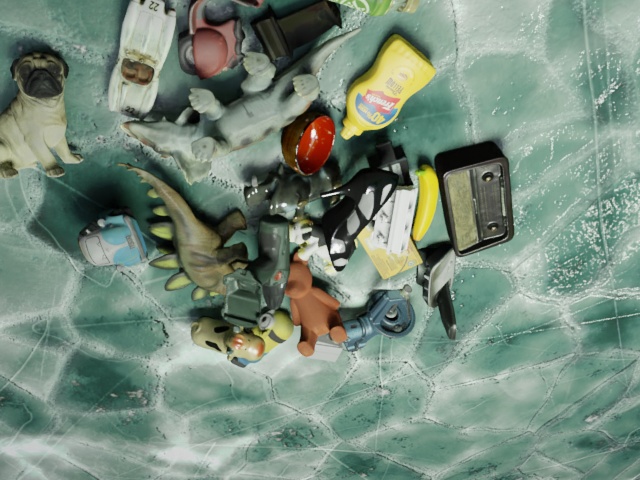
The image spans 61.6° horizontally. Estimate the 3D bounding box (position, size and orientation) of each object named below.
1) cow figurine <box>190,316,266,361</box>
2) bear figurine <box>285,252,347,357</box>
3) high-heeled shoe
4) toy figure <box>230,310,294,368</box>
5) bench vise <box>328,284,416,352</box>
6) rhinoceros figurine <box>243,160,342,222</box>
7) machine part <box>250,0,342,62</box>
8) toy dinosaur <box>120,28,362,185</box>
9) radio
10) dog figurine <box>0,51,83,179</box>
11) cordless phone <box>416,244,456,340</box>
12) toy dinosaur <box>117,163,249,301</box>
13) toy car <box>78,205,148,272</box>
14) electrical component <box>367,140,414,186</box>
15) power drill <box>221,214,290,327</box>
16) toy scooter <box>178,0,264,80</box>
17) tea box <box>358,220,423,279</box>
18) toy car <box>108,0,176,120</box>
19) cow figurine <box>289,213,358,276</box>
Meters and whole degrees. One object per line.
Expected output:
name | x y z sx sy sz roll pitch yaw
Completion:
cow figurine | -0.204 0.216 1.186 0.195 0.085 0.127 11 167 29
bear figurine | -0.031 0.131 1.165 0.120 0.132 0.195 -24 116 11
high-heeled shoe | 0.078 -0.034 1.015 0.145 0.086 0.248 -12 140 -2
toy figure | -0.139 0.236 1.287 0.089 0.082 0.180 22 119 -39
bench vise | 0.134 0.170 1.231 0.224 0.129 0.240 1 148 -18
rhinoceros figurine | -0.048 -0.099 1.006 0.190 0.112 0.073 -18 160 -10
machine part | -0.035 -0.340 0.852 0.139 0.039 0.084 -18 124 9
toy dinosaur | -0.115 -0.213 0.889 0.405 0.192 0.131 -25 94 -5
radio | 0.317 -0.080 1.093 0.131 0.073 0.229 -16 130 6
dog figurine | -0.487 -0.207 0.872 0.172 0.121 0.190 -5 116 -9
cordless phone | 0.270 0.113 1.175 0.089 0.184 0.146 -4 130 1
toy dinosaur | -0.239 0.021 1.077 0.199 0.105 0.470 -13 131 3
toy car | -0.392 -0.004 0.991 0.103 0.162 0.109 -26 116 -30
electrical component | 0.130 -0.145 1.029 0.075 0.048 0.119 -22 129 9
power drill | -0.109 0.080 1.023 0.086 0.207 0.231 16 118 17
toy scooter | -0.150 -0.333 0.817 0.135 0.075 0.183 0 125 -6
tea box | 0.139 -0.007 1.132 0.098 0.068 0.169 -24 129 11
toy car | -0.284 -0.284 0.850 0.073 0.056 0.201 16 126 -20
cow figurine | -0.003 -0.003 1.114 0.167 0.068 0.098 32 119 -29
